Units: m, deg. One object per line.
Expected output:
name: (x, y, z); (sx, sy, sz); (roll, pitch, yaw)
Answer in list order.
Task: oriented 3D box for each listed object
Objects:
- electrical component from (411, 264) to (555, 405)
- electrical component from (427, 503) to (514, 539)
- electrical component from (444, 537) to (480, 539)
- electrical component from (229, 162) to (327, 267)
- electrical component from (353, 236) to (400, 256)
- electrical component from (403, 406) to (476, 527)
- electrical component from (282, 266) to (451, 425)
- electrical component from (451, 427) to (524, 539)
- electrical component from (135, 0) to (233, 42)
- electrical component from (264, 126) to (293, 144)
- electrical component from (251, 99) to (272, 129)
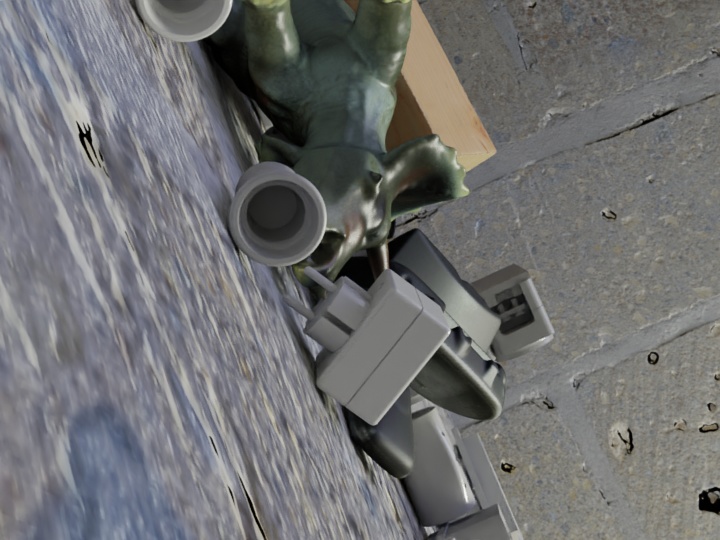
electrical component: (0.076, 0.056, 0.877); (0.089, 0.150, 0.061); (-74, 139, -86)
electrical component: (0.086, 0.212, 0.750); (0.113, 0.057, 0.078); (51, 16, -80)
electrical component: (0.070, 0.204, 0.666); (0.043, 0.043, 0.081); (-55, 121, -87)
electrical component: (-0.041, -0.030, 0.514); (0.065, 0.044, 0.044); (-121, -174, -73)
electrical component: (0.000, 0.000, 0.778); (0.044, 0.065, 0.044); (175, -90, -90)
electrical component: (0.051, 0.143, 0.806); (0.079, 0.043, 0.077); (-1, 68, -87)
electrical component: (-0.004, 0.029, 0.565); (0.077, 0.065, 0.047); (37, 9, -10)
electrical component: (0.099, 0.211, 0.953); (0.121, 0.063, 0.078); (-110, 175, -55)
electrical component: (-0.086, -0.140, 0.513); (0.055, 0.045, 0.045); (-110, 176, -52)
electrical component: (-0.039, -0.088, 0.857); (0.057, 0.058, 0.078); (61, 6, -40)
electrical component: (-0.070, -0.163, 0.910); (0.061, 0.061, 0.096); (-104, 177, -64)
